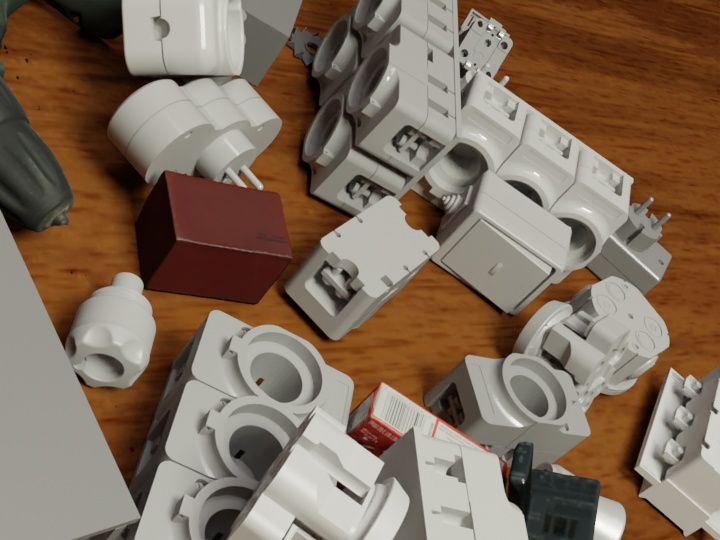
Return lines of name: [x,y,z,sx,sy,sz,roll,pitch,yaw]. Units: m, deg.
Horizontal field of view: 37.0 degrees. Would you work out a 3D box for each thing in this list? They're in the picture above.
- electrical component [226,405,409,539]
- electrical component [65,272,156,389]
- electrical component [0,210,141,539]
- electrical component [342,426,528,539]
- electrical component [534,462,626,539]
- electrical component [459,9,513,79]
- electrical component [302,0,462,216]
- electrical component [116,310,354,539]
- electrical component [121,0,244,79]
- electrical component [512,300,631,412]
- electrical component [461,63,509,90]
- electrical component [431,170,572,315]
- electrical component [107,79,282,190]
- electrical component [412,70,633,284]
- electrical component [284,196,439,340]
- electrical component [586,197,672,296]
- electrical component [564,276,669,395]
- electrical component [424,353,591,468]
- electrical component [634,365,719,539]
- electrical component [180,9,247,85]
electrical component: [-0.016,0.106,0.478,0.057,0.058,0.078,36,38,-2]
electrical component: [-0.129,0.028,0.569,0.043,0.043,0.062,25,40,-19]
electrical component: [-0.192,0.056,0.478,0.105,0.060,0.186,-9,60,-44]
electrical component: [0.031,0.185,0.504,0.060,0.105,0.186,19,44,-26]
electrical component: [0.129,0.150,0.665,0.055,0.045,0.045,33,40,-10]
electrical component: [0.097,-0.183,0.926,0.042,0.064,0.081,32,82,-10]
electrical component: [0.016,-0.138,0.787,0.060,0.105,0.186,27,42,-24]
electrical component: [-0.061,0.102,0.540,0.089,0.061,0.150,28,40,-15]
electrical component: [-0.108,-0.150,0.682,0.059,0.053,0.095,-1,9,5]
electrical component: [0.144,0.058,0.746,0.057,0.078,0.058,37,35,26]
electrical component: [0.091,-0.137,0.881,0.138,0.073,0.052,31,40,-12]
electrical component: [0.097,-0.021,0.786,0.096,0.061,0.061,34,40,-9]
electrical component: [-0.089,-0.076,0.674,0.073,0.052,0.138,49,24,9]
electrical component: [0.121,-0.067,0.826,0.150,0.089,0.061,33,40,-10]
electrical component: [0.000,0.000,0.691,0.050,0.055,0.089,46,39,6]
electrical component: [0.222,-0.029,0.885,0.083,0.075,0.047,42,39,2]
electrical component: [0.185,0.048,0.802,0.080,0.051,0.080,22,42,-22]
electrical component: [0.096,0.090,0.686,0.089,0.055,0.050,12,47,-32]
electrical component: [0.251,0.124,0.776,0.079,0.063,0.121,41,39,-1]
electrical component: [-0.101,-0.158,0.752,0.043,0.062,0.043,22,43,-22]
